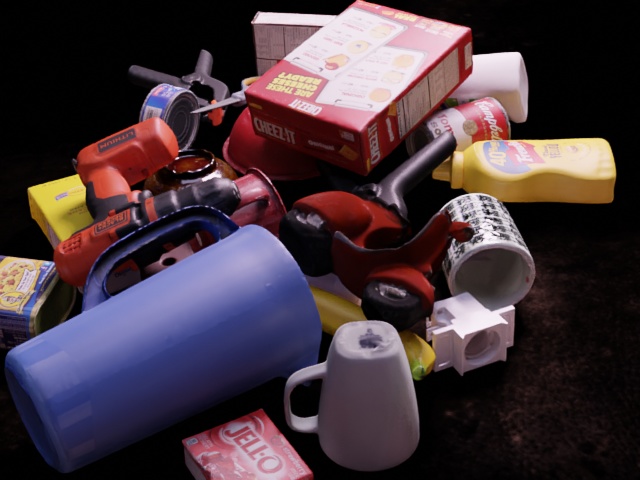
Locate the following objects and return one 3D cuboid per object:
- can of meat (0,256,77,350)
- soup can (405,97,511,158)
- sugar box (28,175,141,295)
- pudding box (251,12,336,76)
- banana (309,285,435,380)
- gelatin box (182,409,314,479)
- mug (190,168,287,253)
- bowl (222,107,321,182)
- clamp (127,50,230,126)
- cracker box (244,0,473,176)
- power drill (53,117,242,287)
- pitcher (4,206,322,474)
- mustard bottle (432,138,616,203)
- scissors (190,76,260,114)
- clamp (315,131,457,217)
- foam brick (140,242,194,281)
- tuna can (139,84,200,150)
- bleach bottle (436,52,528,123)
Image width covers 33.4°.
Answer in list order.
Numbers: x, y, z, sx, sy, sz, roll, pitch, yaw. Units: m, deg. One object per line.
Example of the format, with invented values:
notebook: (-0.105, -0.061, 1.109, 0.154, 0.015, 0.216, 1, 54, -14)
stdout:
can of meat: (-0.286, 0.059, 1.002, 0.084, 0.057, 0.102, 6, 35, 9)
soup can: (0.157, -0.120, 1.223, 0.102, 0.068, 0.069, -17, 36, -21)
sugar box: (-0.233, -0.011, 1.112, 0.093, 0.048, 0.176, -20, 36, -24)
pudding box: (-0.031, -0.253, 1.417, 0.113, 0.090, 0.039, 5, 35, 12)
banana: (0.033, 0.077, 0.949, 0.198, 0.069, 0.037, 24, 85, 37)
gelatin box: (-0.057, 0.177, 0.831, 0.073, 0.030, 0.089, -18, 37, -23)
mug: (-0.083, -0.019, 1.058, 0.081, 0.117, 0.093, -25, 80, -22)
bowl: (-0.038, -0.133, 1.271, 0.162, 0.055, 0.162, -2, 33, 1)
clamp: (-0.162, -0.203, 1.399, 0.120, 0.039, 0.172, -29, 48, -26)
cracker box: (0.047, -0.176, 1.198, 0.164, 0.072, 0.213, 23, 53, 33)
power drill: (-0.170, -0.047, 1.036, 0.184, 0.057, 0.188, -23, 34, 4)
pitcher: (-0.134, 0.082, 0.887, 0.242, 0.145, 0.149, -25, 31, -25)
mustard bottle: (0.218, -0.076, 1.164, 0.191, 0.058, 0.096, 0, 33, 5)
scissors: (-0.081, -0.174, 1.335, 0.096, 0.016, 0.201, 13, 24, 12)
clamp: (0.061, -0.044, 1.120, 0.165, 0.036, 0.210, -12, 37, 19)
foam brick: (-0.142, 0.041, 1.022, 0.053, 0.051, 0.078, -13, 35, -14)
tuna can: (-0.178, -0.140, 1.264, 0.034, 0.086, 0.086, 15, 38, 22)
bleach bottle: (0.124, -0.183, 1.314, 0.251, 0.102, 0.068, 0, 74, 17)
